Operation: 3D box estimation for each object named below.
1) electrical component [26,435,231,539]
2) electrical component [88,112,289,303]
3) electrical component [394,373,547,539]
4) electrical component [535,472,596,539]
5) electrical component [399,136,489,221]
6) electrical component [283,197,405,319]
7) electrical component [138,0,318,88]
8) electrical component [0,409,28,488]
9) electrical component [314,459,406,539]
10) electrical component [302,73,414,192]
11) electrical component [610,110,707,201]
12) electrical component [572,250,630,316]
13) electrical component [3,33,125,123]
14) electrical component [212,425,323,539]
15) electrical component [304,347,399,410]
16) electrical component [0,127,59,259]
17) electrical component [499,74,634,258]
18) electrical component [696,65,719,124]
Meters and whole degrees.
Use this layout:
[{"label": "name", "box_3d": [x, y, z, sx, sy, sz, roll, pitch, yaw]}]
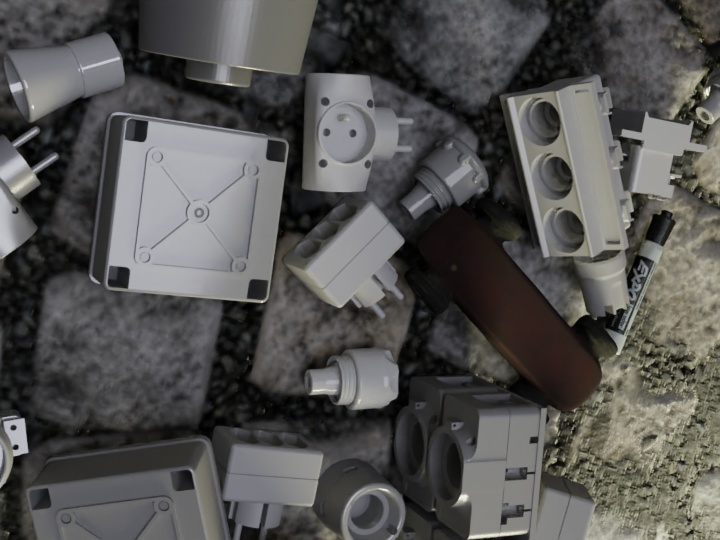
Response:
[{"label": "electrical component", "box_3d": [-0.141, 0.168, 0.679, 0.109, 0.056, 0.108, -8, 102, 5]}, {"label": "electrical component", "box_3d": [-0.109, -0.039, 0.682, 0.109, 0.056, 0.108, 6, 95, -24]}, {"label": "electrical component", "box_3d": [0.070, 0.177, 0.766, 0.060, 0.105, 0.186, 1, 97, -24]}, {"label": "electrical component", "box_3d": [0.133, 0.181, 0.821, 0.077, 0.066, 0.047, 16, 91, 4]}, {"label": "electrical component", "box_3d": [0.056, -0.060, 0.759, 0.062, 0.048, 0.048, -39, 111, -7]}, {"label": "electrical component", "box_3d": [0.000, 0.000, 0.741, 0.065, 0.047, 0.076, -46, 112, -11]}, {"label": "electrical component", "box_3d": [-0.083, -0.144, 0.653, 0.108, 0.108, 0.060, 4, 102, -24]}, {"label": "electrical component", "box_3d": [-0.241, 0.109, 0.647, 0.078, 0.057, 0.058, -7, 101, -22]}, {"label": "electrical component", "box_3d": [0.001, 0.168, 0.767, 0.055, 0.047, 0.055, -4, 99, -23]}, {"label": "electrical component", "box_3d": [0.000, -0.092, 0.729, 0.079, 0.044, 0.077, -1, 99, -23]}, {"label": "electrical component", "box_3d": [0.219, -0.088, 0.826, 0.081, 0.042, 0.063, 7, 96, -23]}, {"label": "electrical component", "box_3d": [0.187, 0.008, 0.829, 0.040, 0.040, 0.046, -23, 113, -19]}, {"label": "electrical component", "box_3d": [-0.176, -0.119, 0.650, 0.065, 0.044, 0.044, -22, 106, -24]}, {"label": "electrical component", "box_3d": [-0.069, 0.151, 0.734, 0.066, 0.047, 0.076, 10, 94, -24]}, {"label": "electrical component", "box_3d": [-0.007, 0.076, 0.752, 0.062, 0.043, 0.043, -2, 98, -22]}, {"label": "electrical component", "box_3d": [-0.218, -0.054, 0.640, 0.079, 0.043, 0.077, -38, 110, -14]}, {"label": "electrical component", "box_3d": [0.156, -0.077, 0.787, 0.063, 0.079, 0.121, -28, 110, -41]}, {"label": "electrical component", "box_3d": [0.293, -0.141, 0.850, 0.062, 0.043, 0.043, -41, 111, -12]}]
